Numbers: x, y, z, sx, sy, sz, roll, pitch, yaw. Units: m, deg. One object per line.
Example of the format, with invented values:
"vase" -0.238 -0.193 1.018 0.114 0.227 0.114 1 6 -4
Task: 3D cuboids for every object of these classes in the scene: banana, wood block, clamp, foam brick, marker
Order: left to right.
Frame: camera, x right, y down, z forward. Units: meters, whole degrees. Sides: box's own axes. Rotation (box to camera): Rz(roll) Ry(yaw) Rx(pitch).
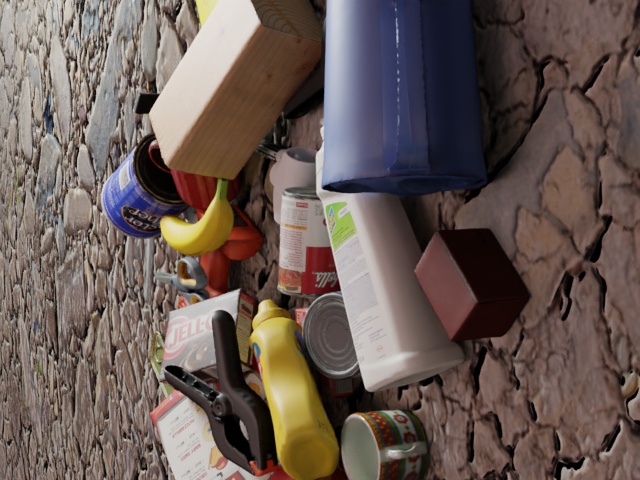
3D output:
"banana" -0.141 -0.015 1.242 0.198 0.037 0.069 -23 62 58
"clamp" -0.101 0.171 1.104 0.120 0.039 0.171 -40 67 43
"wood block" -0.091 -0.170 1.139 0.206 0.090 0.091 -51 47 34
"marker" -0.062 -0.104 1.218 0.121 0.020 0.020 30 119 57
"clamp" 0.029 -0.148 1.020 0.165 0.036 0.210 59 143 34
"foam brick" 0.120 0.035 0.851 0.078 0.052 0.051 65 145 37

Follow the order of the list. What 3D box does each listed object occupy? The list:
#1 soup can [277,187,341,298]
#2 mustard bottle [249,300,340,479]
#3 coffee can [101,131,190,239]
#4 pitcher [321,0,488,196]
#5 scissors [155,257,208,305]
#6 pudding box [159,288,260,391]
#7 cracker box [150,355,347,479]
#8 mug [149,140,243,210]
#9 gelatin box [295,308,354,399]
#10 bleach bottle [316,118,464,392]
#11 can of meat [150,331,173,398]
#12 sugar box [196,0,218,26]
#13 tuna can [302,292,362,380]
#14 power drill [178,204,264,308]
"soup can" -0.007 0.001 1.073 0.069 0.068 0.102 22 112 60
"mustard bottle" -0.032 0.137 1.062 0.096 0.058 0.192 73 179 -50
"coffee can" -0.213 -0.070 1.373 0.141 0.102 0.103 -33 64 58
"pitcher" 0.065 -0.158 0.851 0.149 0.144 0.243 -5 86 47
"scissors" -0.165 0.069 1.310 0.096 0.016 0.202 65 158 2
"pudding box" -0.123 0.112 1.187 0.114 0.039 0.090 -18 53 31
"cracker box" -0.083 0.223 1.170 0.164 0.072 0.214 -45 46 12
"mug" -0.148 -0.092 1.273 0.081 0.117 0.093 82 -159 -54
"gelatin box" 0.004 0.116 1.106 0.073 0.030 0.089 -1 92 63
"bleach bottle" 0.049 0.002 0.949 0.103 0.068 0.251 -38 64 59
"can of meat" -0.162 0.161 1.369 0.102 0.083 0.057 56 140 44
"sugar box" -0.109 -0.279 1.259 0.093 0.048 0.176 -38 59 57
"tuna can" 0.024 0.091 1.030 0.086 0.033 0.086 2 93 41
"power drill" -0.117 0.064 1.302 0.185 0.057 0.188 46 131 47
